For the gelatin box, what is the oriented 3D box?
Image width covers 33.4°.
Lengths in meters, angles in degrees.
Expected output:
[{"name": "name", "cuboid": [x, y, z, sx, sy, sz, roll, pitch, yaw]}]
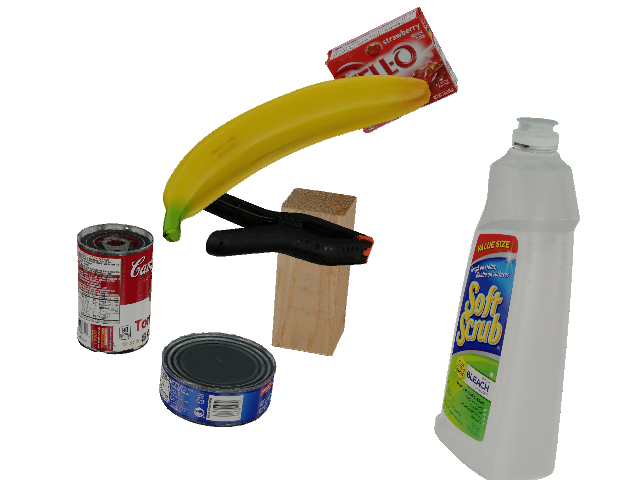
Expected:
[{"name": "gelatin box", "cuboid": [0.059, -0.140, 0.888, 0.089, 0.073, 0.030, -23, 26, 19]}]

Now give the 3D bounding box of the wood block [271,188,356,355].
[{"name": "wood block", "cuboid": [-0.010, 0.042, 1.477, 0.090, 0.206, 0.090, 9, 22, 9]}]

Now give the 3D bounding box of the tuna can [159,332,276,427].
[{"name": "tuna can", "cuboid": [-0.077, 0.104, 0.800, 0.086, 0.034, 0.086, 8, 22, -3]}]

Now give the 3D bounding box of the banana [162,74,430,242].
[{"name": "banana", "cuboid": [-0.025, -0.062, 0.685, 0.197, 0.037, 0.070, -31, 53, -13]}]

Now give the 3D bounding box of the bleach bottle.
[{"name": "bleach bottle", "cuboid": [0.136, 0.038, 0.758, 0.068, 0.251, 0.103, -2, 16, -20]}]

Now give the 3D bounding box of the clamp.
[{"name": "clamp", "cuboid": [-0.041, -0.005, 1.118, 0.209, 0.036, 0.164, 14, 19, -15]}]

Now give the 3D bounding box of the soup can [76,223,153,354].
[{"name": "soup can", "cuboid": [-0.188, 0.044, 0.970, 0.068, 0.102, 0.068, 5, 21, -2]}]
